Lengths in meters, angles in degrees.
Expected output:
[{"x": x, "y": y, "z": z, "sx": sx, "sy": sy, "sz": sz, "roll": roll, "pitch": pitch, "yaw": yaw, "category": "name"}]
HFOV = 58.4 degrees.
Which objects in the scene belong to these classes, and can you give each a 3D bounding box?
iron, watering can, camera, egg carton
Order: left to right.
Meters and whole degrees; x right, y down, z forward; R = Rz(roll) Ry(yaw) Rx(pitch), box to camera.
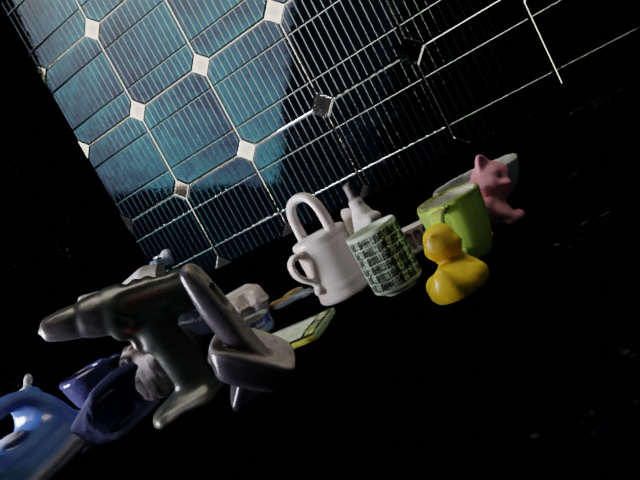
[{"x": -0.454, "y": 0.299, "z": 0.831, "sx": 0.118, "sy": 0.141, "sz": 0.258, "roll": -27, "pitch": 6, "yaw": 8, "category": "iron"}, {"x": -0.263, "y": 0.202, "z": 0.995, "sx": 0.142, "sy": 0.101, "sz": 0.137, "roll": -23, "pitch": 8, "yaw": 40, "category": "camera"}, {"x": -0.163, "y": 0.142, "z": 1.208, "sx": 0.107, "sy": 0.069, "sz": 0.150, "roll": -30, "pitch": 6, "yaw": -19, "category": "egg carton"}, {"x": 0.008, "y": 0.004, "z": 0.997, "sx": 0.100, "sy": 0.194, "sz": 0.173, "roll": -24, "pitch": 7, "yaw": 31, "category": "watering can"}]

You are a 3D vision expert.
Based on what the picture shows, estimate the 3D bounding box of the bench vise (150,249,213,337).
[{"x": -0.320, "y": 0.136, "z": 1.238, "sx": 0.121, "sy": 0.220, "sz": 0.208, "roll": -25, "pitch": 7, "yaw": 25, "category": "bench vise"}]

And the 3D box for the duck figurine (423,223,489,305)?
[{"x": 0.153, "y": 0.023, "z": 0.693, "sx": 0.077, "sy": 0.086, "sz": 0.105, "roll": -24, "pitch": 7, "yaw": 30, "category": "duck figurine"}]

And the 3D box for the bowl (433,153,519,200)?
[{"x": 0.300, "y": -0.091, "z": 1.064, "sx": 0.167, "sy": 0.075, "sz": 0.167, "roll": -28, "pitch": 6, "yaw": 3, "category": "bowl"}]

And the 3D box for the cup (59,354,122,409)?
[{"x": -0.394, "y": 0.270, "z": 1.039, "sx": 0.118, "sy": 0.095, "sz": 0.091, "roll": -30, "pitch": 6, "yaw": -21, "category": "cup"}]

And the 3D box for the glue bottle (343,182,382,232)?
[{"x": 0.082, "y": -0.014, "z": 0.915, "sx": 0.037, "sy": 0.173, "sz": 0.078, "roll": -32, "pitch": 7, "yaw": -35, "category": "glue bottle"}]

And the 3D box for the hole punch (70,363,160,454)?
[{"x": -0.320, "y": 0.252, "z": 0.868, "sx": 0.101, "sy": 0.091, "sz": 0.109, "roll": -25, "pitch": 7, "yaw": 26, "category": "hole punch"}]

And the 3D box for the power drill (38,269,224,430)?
[{"x": -0.239, "y": 0.150, "z": 0.804, "sx": 0.230, "sy": 0.208, "sz": 0.075, "roll": -29, "pitch": 6, "yaw": -13, "category": "power drill"}]

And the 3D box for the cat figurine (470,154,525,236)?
[{"x": 0.255, "y": -0.072, "z": 0.892, "sx": 0.128, "sy": 0.118, "sz": 0.067, "roll": -30, "pitch": 6, "yaw": -20, "category": "cat figurine"}]

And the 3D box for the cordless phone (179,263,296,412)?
[{"x": -0.109, "y": 0.103, "z": 0.723, "sx": 0.094, "sy": 0.185, "sz": 0.147, "roll": -28, "pitch": 6, "yaw": -5, "category": "cordless phone"}]

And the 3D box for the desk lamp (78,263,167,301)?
[{"x": -0.352, "y": 0.173, "z": 1.097, "sx": 0.203, "sy": 0.213, "sz": 0.118, "roll": -28, "pitch": 6, "yaw": -1, "category": "desk lamp"}]
